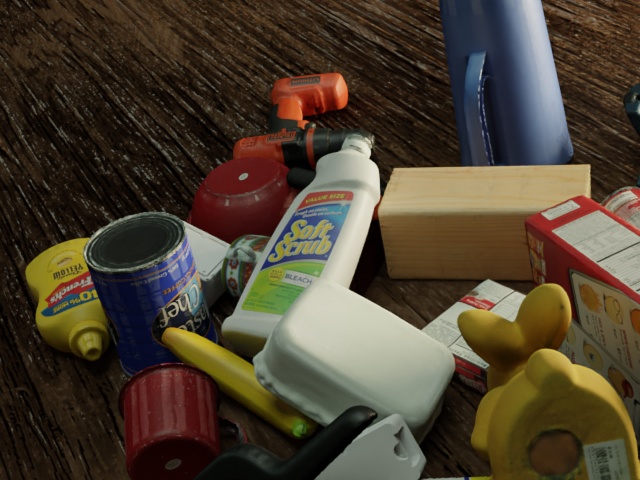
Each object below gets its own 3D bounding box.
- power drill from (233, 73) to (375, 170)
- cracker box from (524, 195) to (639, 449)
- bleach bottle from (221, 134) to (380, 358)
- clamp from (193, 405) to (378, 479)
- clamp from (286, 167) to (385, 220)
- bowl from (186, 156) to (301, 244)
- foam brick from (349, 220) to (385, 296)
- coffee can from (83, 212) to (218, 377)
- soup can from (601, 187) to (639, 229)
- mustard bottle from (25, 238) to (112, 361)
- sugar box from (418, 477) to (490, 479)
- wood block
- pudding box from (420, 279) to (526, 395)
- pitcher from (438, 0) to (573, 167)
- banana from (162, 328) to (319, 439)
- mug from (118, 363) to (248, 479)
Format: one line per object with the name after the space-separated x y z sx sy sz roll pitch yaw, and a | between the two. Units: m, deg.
-0.011 -0.154 1.409 0.184 0.057 0.187 -4 34 13 | power drill
0.261 0.080 0.869 0.072 0.164 0.214 -24 35 -15 | cracker box
-0.007 0.001 1.078 0.103 0.068 0.250 8 62 25 | bleach bottle
-0.025 0.215 0.823 0.210 0.164 0.036 -13 -1 39 | clamp
0.026 -0.055 1.201 0.120 0.039 0.171 1 10 -7 | clamp
-0.088 -0.055 1.287 0.162 0.055 0.162 -8 34 5 | bowl
0.031 0.018 1.139 0.051 0.053 0.078 6 36 25 | foam brick
-0.166 0.058 1.061 0.103 0.140 0.103 -8 33 5 | coffee can
0.326 0.000 1.058 0.068 0.068 0.102 -18 34 -9 | soup can
-0.259 0.070 1.149 0.096 0.058 0.192 -20 34 -10 | mustard bottle
0.156 0.221 0.798 0.176 0.048 0.093 -3 33 11 | sugar box
0.174 -0.017 1.112 0.206 0.091 0.090 1 36 18 | wood block
0.158 0.090 1.003 0.113 0.039 0.090 -35 40 -29 | pudding box
0.204 -0.188 1.219 0.145 0.243 0.149 -20 28 -7 | pitcher
-0.065 0.133 0.981 0.198 0.069 0.037 26 74 37 | banana
-0.118 0.172 0.936 0.117 0.093 0.081 18 31 -23 | mug
